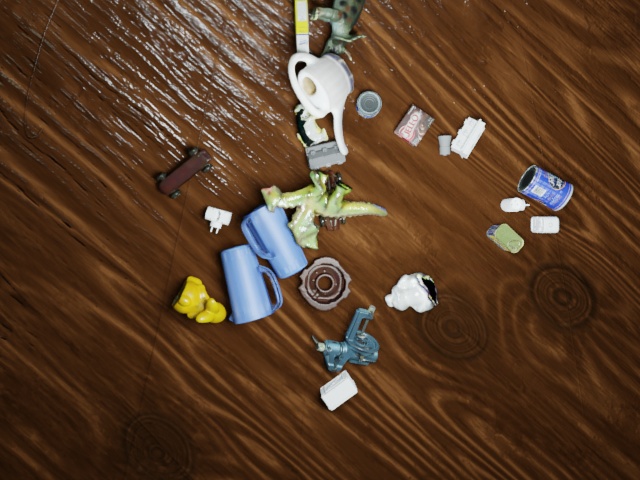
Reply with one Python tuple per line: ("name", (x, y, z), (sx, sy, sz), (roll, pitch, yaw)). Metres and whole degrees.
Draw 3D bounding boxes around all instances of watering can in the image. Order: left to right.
("watering can", (0.031, -0.460, 1.662), (0.228, 0.103, 0.344), (-47, 110, -34))

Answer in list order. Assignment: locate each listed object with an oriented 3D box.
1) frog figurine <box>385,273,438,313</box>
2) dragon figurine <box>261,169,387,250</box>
("frog figurine", (0.304, 0.185, 1.716), (0.157, 0.125, 0.136), (-33, 103, 33))
("dragon figurine", (0.005, -0.083, 1.639), (0.407, 0.123, 0.242), (29, 97, -19))
